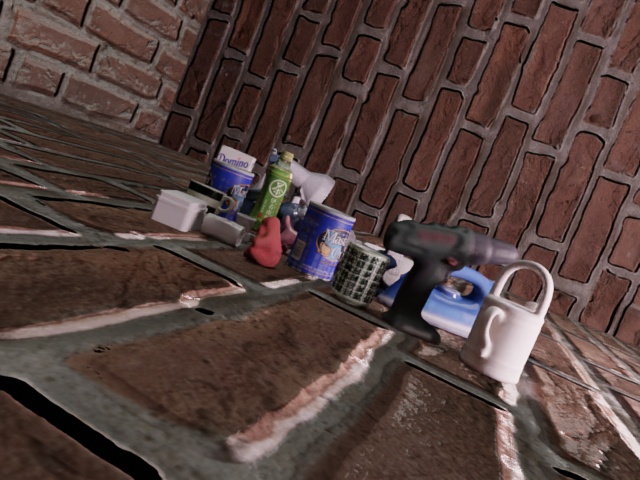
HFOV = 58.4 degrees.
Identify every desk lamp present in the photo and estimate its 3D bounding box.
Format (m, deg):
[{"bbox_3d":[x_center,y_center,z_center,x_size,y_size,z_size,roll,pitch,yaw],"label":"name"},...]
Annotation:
[{"bbox_3d":[-0.080,-0.138,1.814,0.203,0.213,0.118,21,6,-11],"label":"desk lamp"}]

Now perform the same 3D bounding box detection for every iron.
[{"bbox_3d":[0.259,0.106,1.187,0.259,0.141,0.118,21,6,-11],"label":"iron"}]

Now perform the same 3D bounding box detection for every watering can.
[{"bbox_3d":[0.313,0.126,0.940,0.100,0.194,0.173,24,6,19],"label":"watering can"}]

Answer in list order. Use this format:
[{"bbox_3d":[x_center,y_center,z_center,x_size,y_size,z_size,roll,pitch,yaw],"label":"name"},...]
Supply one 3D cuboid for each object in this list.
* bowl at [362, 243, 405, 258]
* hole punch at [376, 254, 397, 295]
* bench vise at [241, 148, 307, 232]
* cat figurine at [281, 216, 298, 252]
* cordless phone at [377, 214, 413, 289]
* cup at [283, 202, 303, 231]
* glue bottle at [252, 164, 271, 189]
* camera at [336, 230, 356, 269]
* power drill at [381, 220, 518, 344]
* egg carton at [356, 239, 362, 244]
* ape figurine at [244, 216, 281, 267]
[{"bbox_3d":[0.181,0.071,1.554,0.167,0.075,0.167,22,6,-2],"label":"bowl"},{"bbox_3d":[0.105,0.063,1.253,0.101,0.091,0.108,21,6,-12],"label":"hole punch"},{"bbox_3d":[-0.114,-0.132,1.599,0.207,0.220,0.121,22,6,3],"label":"bench vise"},{"bbox_3d":[-0.031,-0.011,1.295,0.127,0.118,0.067,23,6,7],"label":"cat figurine"},{"bbox_3d":[0.209,0.038,1.413,0.148,0.185,0.093,18,7,-36],"label":"cordless phone"},{"bbox_3d":[-0.071,-0.053,1.653,0.117,0.095,0.092,24,6,23],"label":"cup"},{"bbox_3d":[-0.176,-0.143,1.700,0.078,0.173,0.037,17,8,-42],"label":"glue bottle"},{"bbox_3d":[0.013,0.005,1.401,0.137,0.101,0.142,16,8,-47],"label":"camera"},{"bbox_3d":[0.205,0.067,1.002,0.229,0.208,0.075,22,6,-3],"label":"power drill"},{"bbox_3d":[0.050,0.014,1.614,0.149,0.069,0.108,26,7,33],"label":"egg carton"},{"bbox_3d":[-0.101,-0.001,1.069,0.076,0.092,0.078,24,6,20],"label":"ape figurine"}]
